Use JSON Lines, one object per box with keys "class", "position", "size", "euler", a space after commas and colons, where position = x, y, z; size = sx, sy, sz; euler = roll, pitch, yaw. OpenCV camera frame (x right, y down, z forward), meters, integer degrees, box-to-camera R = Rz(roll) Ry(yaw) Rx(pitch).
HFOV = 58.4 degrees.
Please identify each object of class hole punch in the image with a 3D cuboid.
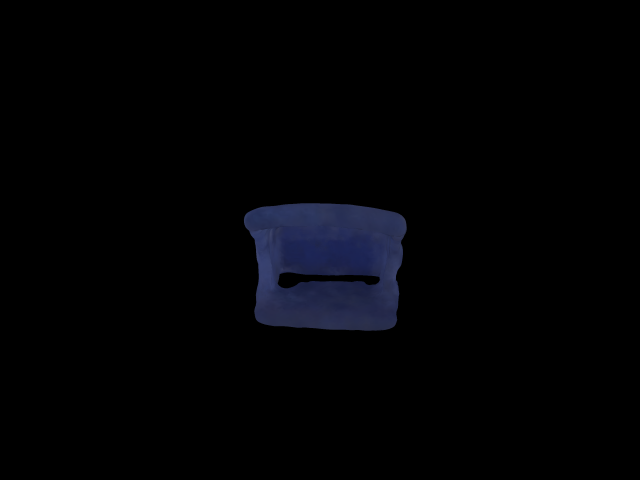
{"class": "hole punch", "position": [0.004, 0.001, 0.400], "size": [0.108, 0.091, 0.101], "euler": [2, 27, 4]}
